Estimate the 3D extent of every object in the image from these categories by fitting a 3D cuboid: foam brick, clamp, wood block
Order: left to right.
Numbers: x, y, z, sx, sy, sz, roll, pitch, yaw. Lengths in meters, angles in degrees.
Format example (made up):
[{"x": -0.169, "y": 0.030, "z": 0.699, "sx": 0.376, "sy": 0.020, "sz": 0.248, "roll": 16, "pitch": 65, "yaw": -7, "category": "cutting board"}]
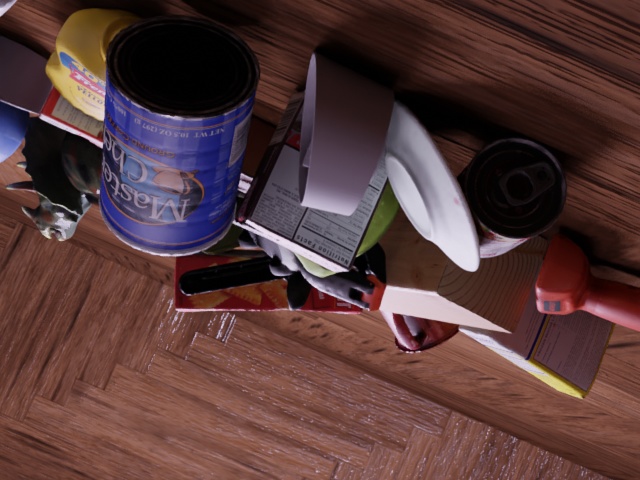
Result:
[{"x": -0.073, "y": -0.080, "z": 0.955, "sx": 0.053, "sy": 0.051, "sz": 0.078, "roll": 27, "pitch": 170, "yaw": -9, "category": "foam brick"}, {"x": -0.020, "y": 0.029, "z": 1.117, "sx": 0.209, "sy": 0.036, "sz": 0.165, "roll": -19, "pitch": -160, "yaw": -40, "category": "clamp"}, {"x": -0.006, "y": 0.001, "z": 0.941, "sx": 0.120, "sy": 0.039, "sz": 0.172, "roll": -14, "pitch": -139, "yaw": -21, "category": "clamp"}, {"x": 0.095, "y": 0.018, "z": 0.977, "sx": 0.090, "sy": 0.090, "sz": 0.206, "roll": 28, "pitch": 169, "yaw": -26, "category": "wood block"}]

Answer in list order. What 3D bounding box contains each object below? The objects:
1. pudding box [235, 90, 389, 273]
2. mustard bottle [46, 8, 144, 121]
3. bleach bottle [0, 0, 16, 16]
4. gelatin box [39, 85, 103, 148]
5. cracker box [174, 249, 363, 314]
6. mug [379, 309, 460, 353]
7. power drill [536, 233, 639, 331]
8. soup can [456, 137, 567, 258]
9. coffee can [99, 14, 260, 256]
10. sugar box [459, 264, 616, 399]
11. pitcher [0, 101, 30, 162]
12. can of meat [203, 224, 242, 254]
[{"x": 0.001, "y": -0.043, "z": 0.799, "sx": 0.090, "sy": 0.113, "sz": 0.039, "roll": 27, "pitch": 171, "yaw": -18, "category": "pudding box"}, {"x": -0.160, "y": -0.137, "z": 0.834, "sx": 0.096, "sy": 0.058, "sz": 0.192, "roll": 32, "pitch": 168, "yaw": -15, "category": "mustard bottle"}, {"x": -0.279, "y": -0.198, "z": 0.783, "sx": 0.102, "sy": 0.068, "sz": 0.251, "roll": 30, "pitch": 171, "yaw": -25, "category": "bleach bottle"}, {"x": -0.192, "y": -0.122, "z": 0.942, "sx": 0.089, "sy": 0.073, "sz": 0.030, "roll": 26, "pitch": 171, "yaw": -18, "category": "gelatin box"}, {"x": -0.061, "y": 0.049, "z": 1.273, "sx": 0.213, "sy": 0.072, "sz": 0.164, "roll": 2, "pitch": -178, "yaw": -3, "category": "cracker box"}, {"x": 0.099, "y": 0.066, "z": 1.122, "sx": 0.093, "sy": 0.117, "sz": 0.081, "roll": -19, "pitch": 115, "yaw": 30, "category": "mug"}, {"x": 0.270, "y": 0.054, "z": 0.858, "sx": 0.188, "sy": 0.057, "sz": 0.184, "roll": 21, "pitch": 170, "yaw": 16, "category": "power drill"}, {"x": 0.124, "y": -0.026, "z": 0.742, "sx": 0.068, "sy": 0.068, "sz": 0.102, "roll": 23, "pitch": 170, "yaw": 0, "category": "soup can"}, {"x": -0.102, "y": -0.071, "z": 0.753, "sx": 0.103, "sy": 0.102, "sz": 0.140, "roll": 22, "pitch": 139, "yaw": 6, "category": "coffee can"}, {"x": 0.211, "y": 0.078, "z": 1.021, "sx": 0.176, "sy": 0.093, "sz": 0.048, "roll": 32, "pitch": 167, "yaw": -37, "category": "sugar box"}, {"x": -0.410, "y": -0.143, "z": 1.082, "sx": 0.145, "sy": 0.149, "sz": 0.242, "roll": 53, "pitch": -170, "yaw": 22, "category": "pitcher"}, {"x": -0.111, "y": -0.023, "z": 1.222, "sx": 0.102, "sy": 0.057, "sz": 0.084, "roll": -17, "pitch": -169, "yaw": -24, "category": "can of meat"}]
